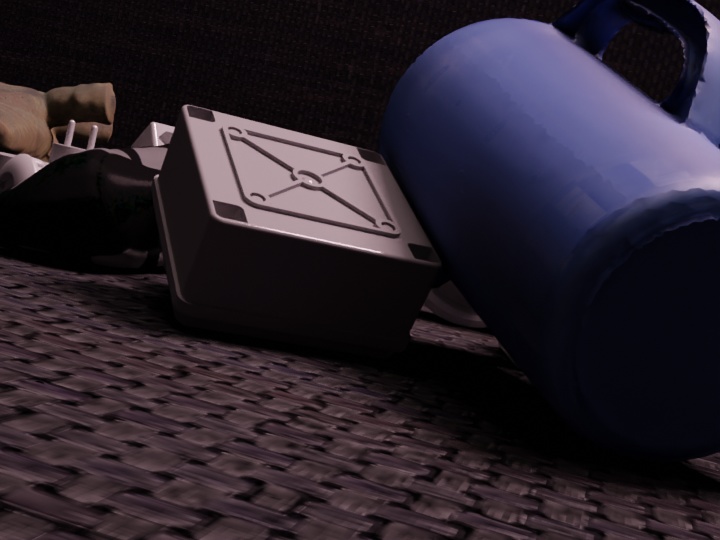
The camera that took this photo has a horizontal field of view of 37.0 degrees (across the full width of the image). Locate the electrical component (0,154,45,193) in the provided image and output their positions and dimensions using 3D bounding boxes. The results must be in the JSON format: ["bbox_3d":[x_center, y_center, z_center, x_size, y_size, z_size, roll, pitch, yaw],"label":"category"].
[{"bbox_3d":[-0.185,-0.039,0.640,0.048,0.048,0.062,17,-1,45],"label":"electrical component"}]

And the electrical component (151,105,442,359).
[{"bbox_3d":[-0.033,-0.019,0.491,0.109,0.056,0.108,11,30,-24],"label":"electrical component"}]

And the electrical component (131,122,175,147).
[{"bbox_3d":[-0.155,-0.057,0.839,0.047,0.083,0.076,10,-33,-37],"label":"electrical component"}]

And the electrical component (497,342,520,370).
[{"bbox_3d":[0.130,0.034,0.602,0.100,0.048,0.099,13,5,-1],"label":"electrical component"}]

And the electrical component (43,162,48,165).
[{"bbox_3d":[-0.197,-0.047,0.701,0.043,0.043,0.081,15,5,28],"label":"electrical component"}]

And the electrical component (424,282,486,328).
[{"bbox_3d":[0.080,-0.013,0.719,0.108,0.108,0.060,14,10,7],"label":"electrical component"}]

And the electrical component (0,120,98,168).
[{"bbox_3d":[-0.208,-0.071,0.780,0.138,0.073,0.052,14,4,15],"label":"electrical component"}]
